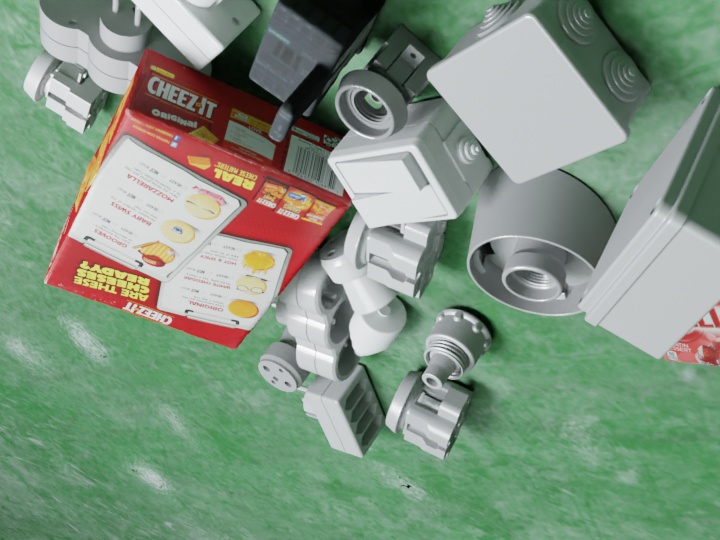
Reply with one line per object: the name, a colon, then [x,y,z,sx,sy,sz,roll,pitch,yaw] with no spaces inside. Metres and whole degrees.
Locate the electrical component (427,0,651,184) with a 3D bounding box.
electrical component: [0.102,-0.106,0.606,0.099,0.048,0.100,48,145,-16]

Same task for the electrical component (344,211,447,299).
electrical component: [0.025,-0.020,0.774,0.057,0.058,0.078,23,144,15]

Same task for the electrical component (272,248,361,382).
electrical component: [-0.046,0.032,0.906,0.074,0.052,0.138,18,143,25]

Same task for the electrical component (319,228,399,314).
electrical component: [0.000,0.000,0.832,0.045,0.045,0.055,-6,128,46]

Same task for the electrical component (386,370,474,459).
electrical component: [0.058,0.121,0.917,0.057,0.058,0.078,24,145,13]

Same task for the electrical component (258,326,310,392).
electrical component: [-0.060,0.076,0.970,0.045,0.055,0.045,24,145,18]

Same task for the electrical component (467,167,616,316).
electrical component: [0.119,-0.016,0.709,0.099,0.064,0.099,15,150,9]

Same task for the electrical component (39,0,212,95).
electrical component: [-0.168,-0.168,0.770,0.138,0.052,0.073,33,147,6]

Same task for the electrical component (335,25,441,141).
electrical component: [0.016,-0.113,0.668,0.048,0.055,0.066,40,147,-6]

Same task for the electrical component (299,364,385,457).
electrical component: [-0.027,0.124,1.007,0.076,0.047,0.083,13,140,33]

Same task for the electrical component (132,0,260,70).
electrical component: [-0.104,-0.186,0.695,0.083,0.047,0.076,46,146,-15]

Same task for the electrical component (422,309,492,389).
electrical component: [0.070,0.064,0.832,0.048,0.062,0.048,24,145,18]

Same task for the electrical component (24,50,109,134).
electrical component: [-0.235,-0.147,0.863,0.055,0.048,0.066,31,147,-6]

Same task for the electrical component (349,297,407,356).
electrical component: [0.011,0.049,0.887,0.040,0.040,0.078,34,147,4]

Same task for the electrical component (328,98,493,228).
electrical component: [0.036,-0.068,0.702,0.096,0.061,0.061,-3,130,44]

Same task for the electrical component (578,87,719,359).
electrical component: [0.179,-0.025,0.583,0.056,0.108,0.108,30,146,5]
